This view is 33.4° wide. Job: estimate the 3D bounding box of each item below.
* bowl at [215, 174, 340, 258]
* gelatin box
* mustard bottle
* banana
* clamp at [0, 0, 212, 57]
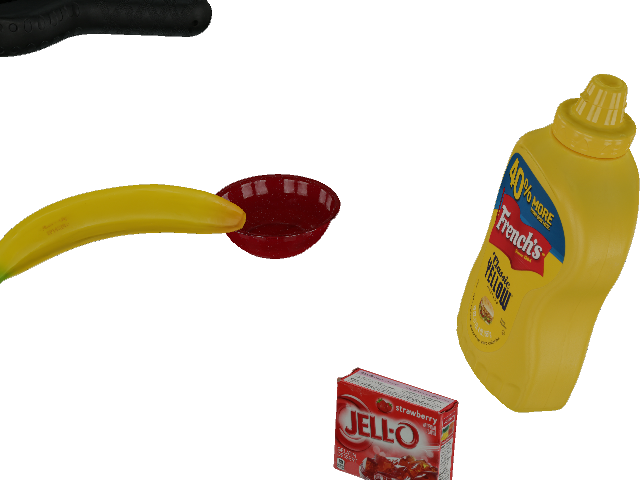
[{"bbox_3d":[-0.056,-0.023,1.335,0.162,0.055,0.162,0,31,0],"label":"bowl"},{"bbox_3d":[0.052,0.140,0.766,0.089,0.073,0.030,14,21,33],"label":"gelatin box"},{"bbox_3d":[0.128,-0.003,0.584,0.058,0.192,0.096,0,38,-16],"label":"mustard bottle"},{"bbox_3d":[-0.157,-0.008,0.787,0.197,0.070,0.037,-18,-26,-10],"label":"banana"},{"bbox_3d":[-0.164,-0.144,0.633,0.171,0.039,0.120,-11,31,-29],"label":"clamp"}]
